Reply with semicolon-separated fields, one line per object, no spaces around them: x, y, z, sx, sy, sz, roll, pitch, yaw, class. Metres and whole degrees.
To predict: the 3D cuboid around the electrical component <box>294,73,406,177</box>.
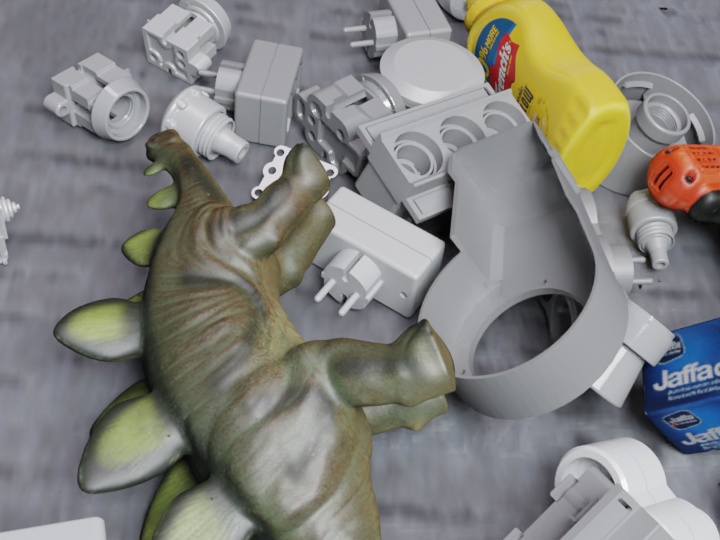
-0.003;-0.111;0.796;0.057;0.058;0.078;-30;62;-26;electrical component

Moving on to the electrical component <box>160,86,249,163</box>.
-0.110;-0.101;0.782;0.062;0.048;0.048;32;53;9;electrical component

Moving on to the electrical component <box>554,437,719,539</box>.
0.177;0.154;0.606;0.074;0.052;0.138;-2;46;-41;electrical component

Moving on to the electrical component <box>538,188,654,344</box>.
0.161;0.001;0.728;0.074;0.052;0.138;-1;50;-9;electrical component

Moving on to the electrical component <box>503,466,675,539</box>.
0.101;0.164;0.545;0.121;0.079;0.063;-45;31;1;electrical component

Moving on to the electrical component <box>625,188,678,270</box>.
0.211;-0.028;0.771;0.035;0.035;0.061;4;53;-5;electrical component

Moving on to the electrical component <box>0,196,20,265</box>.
-0.271;-0.037;0.694;0.096;0.061;0.061;-15;54;-19;electrical component

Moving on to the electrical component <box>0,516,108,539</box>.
-0.168;0.172;0.505;0.109;0.108;0.056;-7;49;-13;electrical component

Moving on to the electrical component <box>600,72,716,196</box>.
0.220;-0.103;0.831;0.099;0.064;0.099;10;57;-15;electrical component

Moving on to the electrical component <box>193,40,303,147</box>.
-0.087;-0.137;0.812;0.077;0.047;0.065;11;50;1;electrical component

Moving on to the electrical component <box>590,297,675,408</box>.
0.156;0.049;0.650;0.045;0.045;0.055;41;95;24;electrical component

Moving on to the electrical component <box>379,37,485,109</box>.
0.053;-0.138;0.830;0.080;0.051;0.080;4;50;-4;electrical component

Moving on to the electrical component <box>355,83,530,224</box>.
0.061;-0.078;0.760;0.121;0.063;0.078;-23;73;-32;electrical component

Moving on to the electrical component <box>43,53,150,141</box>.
-0.188;-0.125;0.790;0.055;0.048;0.066;32;53;27;electrical component

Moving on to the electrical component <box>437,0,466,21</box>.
0.069;-0.255;0.934;0.079;0.043;0.077;-10;53;-15;electrical component

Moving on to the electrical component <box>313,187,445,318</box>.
0.000;0.000;0.711;0.083;0.047;0.075;30;56;16;electrical component

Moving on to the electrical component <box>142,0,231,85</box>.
-0.135;-0.184;0.847;0.066;0.048;0.055;29;60;17;electrical component

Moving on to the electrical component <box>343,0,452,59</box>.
0.025;-0.193;0.874;0.077;0.047;0.065;-10;53;-16;electrical component
